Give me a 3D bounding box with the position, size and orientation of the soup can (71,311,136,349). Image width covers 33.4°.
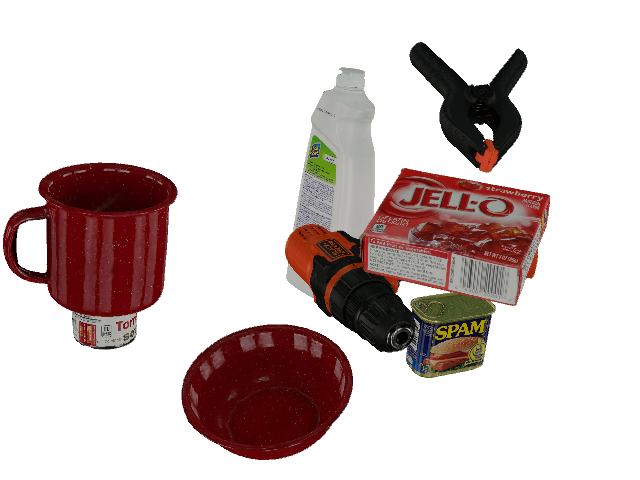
[{"bbox_3d":[-0.226,0.054,1.116,0.068,0.102,0.068,4,22,-2],"label":"soup can"}]

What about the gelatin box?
[{"bbox_3d":[0.075,-0.005,0.592,0.089,0.030,0.073,13,38,18],"label":"gelatin box"}]

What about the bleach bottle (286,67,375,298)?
[{"bbox_3d":[0.022,-0.061,1.172,0.067,0.251,0.103,-7,23,-39],"label":"bleach bottle"}]

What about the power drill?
[{"bbox_3d":[0.083,0.020,0.889,0.187,0.057,0.185,-14,30,-21],"label":"power drill"}]

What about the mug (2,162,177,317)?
[{"bbox_3d":[-0.159,0.001,0.735,0.117,0.081,0.093,-6,27,-27],"label":"mug"}]

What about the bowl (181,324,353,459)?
[{"bbox_3d":[-0.047,0.153,1.008,0.162,0.055,0.162,-5,38,3],"label":"bowl"}]

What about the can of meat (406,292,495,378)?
[{"bbox_3d":[0.156,0.115,1.301,0.102,0.084,0.057,-7,29,-22],"label":"can of meat"}]

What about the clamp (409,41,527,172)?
[{"bbox_3d":[0.143,-0.138,1.045,0.120,0.171,0.039,5,-45,5],"label":"clamp"}]
